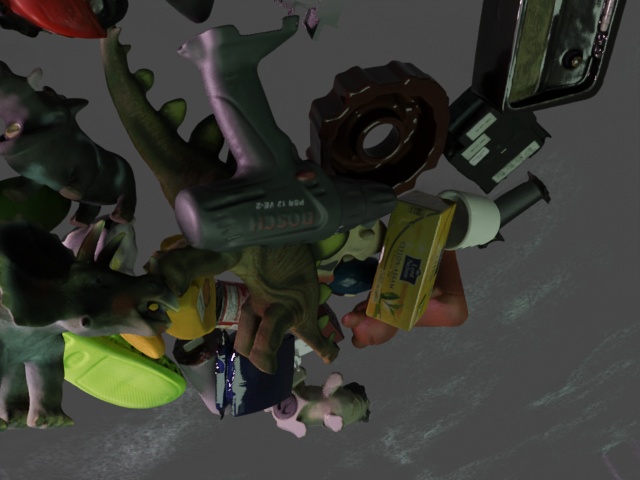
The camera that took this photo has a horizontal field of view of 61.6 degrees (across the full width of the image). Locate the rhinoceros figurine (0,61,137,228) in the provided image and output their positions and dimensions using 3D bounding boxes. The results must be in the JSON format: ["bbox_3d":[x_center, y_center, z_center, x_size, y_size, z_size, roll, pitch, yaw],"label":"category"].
[{"bbox_3d":[-0.241,-0.085,0.506,0.073,0.112,0.190,-3,155,18],"label":"rhinoceros figurine"}]

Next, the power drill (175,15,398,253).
[{"bbox_3d":[-0.036,-0.095,0.507,0.232,0.086,0.207,-19,106,-29],"label":"power drill"}]

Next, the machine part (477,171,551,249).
[{"bbox_3d":[0.287,-0.042,0.829,0.139,0.039,0.084,-41,126,21],"label":"machine part"}]

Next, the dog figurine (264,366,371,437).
[{"bbox_3d":[0.000,0.319,1.036,0.173,0.121,0.190,4,161,18],"label":"dog figurine"}]

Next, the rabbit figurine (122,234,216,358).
[{"bbox_3d":[-0.224,0.074,0.690,0.173,0.122,0.162,-2,144,-3],"label":"rabbit figurine"}]

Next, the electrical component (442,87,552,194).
[{"bbox_3d":[0.214,-0.136,0.687,0.115,0.058,0.134,-44,134,18],"label":"electrical component"}]

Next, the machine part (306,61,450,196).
[{"bbox_3d":[0.067,-0.125,0.636,0.179,0.056,0.179,-13,136,-13],"label":"machine part"}]

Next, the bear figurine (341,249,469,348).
[{"bbox_3d":[0.135,0.100,0.870,0.196,0.132,0.120,-13,139,15],"label":"bear figurine"}]

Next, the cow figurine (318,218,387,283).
[{"bbox_3d":[-0.001,-0.002,0.713,0.195,0.085,0.127,-6,141,-18],"label":"cow figurine"}]

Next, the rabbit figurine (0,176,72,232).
[{"bbox_3d":[-0.336,-0.026,0.520,0.159,0.121,0.170,-42,149,25],"label":"rabbit figurine"}]

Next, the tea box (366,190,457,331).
[{"bbox_3d":[0.125,0.025,0.734,0.098,0.068,0.169,-27,132,-60],"label":"tea box"}]

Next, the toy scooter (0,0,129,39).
[{"bbox_3d":[-0.236,-0.223,0.391,0.135,0.075,0.183,-21,135,-2],"label":"toy scooter"}]

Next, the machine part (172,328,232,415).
[{"bbox_3d":[-0.168,0.207,0.852,0.079,0.079,0.242,-18,136,-6],"label":"machine part"}]

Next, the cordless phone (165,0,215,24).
[{"bbox_3d":[-0.114,-0.263,0.405,0.089,0.146,0.184,10,175,17],"label":"cordless phone"}]

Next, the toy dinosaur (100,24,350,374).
[{"bbox_3d":[-0.092,-0.017,0.568,0.198,0.105,0.470,-50,124,-18],"label":"toy dinosaur"}]

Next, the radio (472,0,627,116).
[{"bbox_3d":[0.240,-0.251,0.545,0.131,0.073,0.229,-11,127,-14],"label":"radio"}]

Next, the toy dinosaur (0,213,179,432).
[{"bbox_3d":[-0.320,0.092,0.531,0.405,0.192,0.131,-15,160,35],"label":"toy dinosaur"}]

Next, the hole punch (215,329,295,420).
[{"bbox_3d":[-0.097,0.195,0.805,0.092,0.116,0.142,11,104,19],"label":"hole punch"}]

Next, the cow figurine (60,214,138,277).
[{"bbox_3d":[-0.285,0.024,0.618,0.167,0.098,0.068,-17,145,21],"label":"cow figurine"}]

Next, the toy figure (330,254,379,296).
[{"bbox_3d":[0.013,0.058,0.794,0.154,0.064,0.058,-7,171,-11],"label":"toy figure"}]
